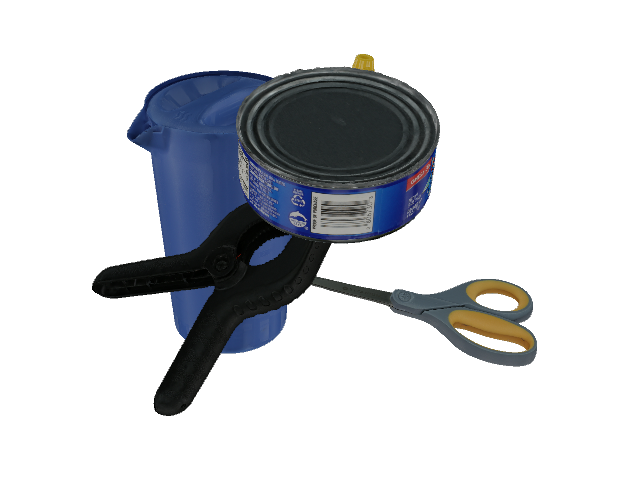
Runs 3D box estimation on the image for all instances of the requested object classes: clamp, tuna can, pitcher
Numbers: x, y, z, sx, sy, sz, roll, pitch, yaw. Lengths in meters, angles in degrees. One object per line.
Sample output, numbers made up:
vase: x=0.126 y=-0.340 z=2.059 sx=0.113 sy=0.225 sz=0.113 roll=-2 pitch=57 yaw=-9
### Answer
clamp: x=-0.059 y=0.034 z=0.687 sx=0.171 sy=0.120 sz=0.039 roll=-29 pitch=-28 yaw=6
tuna can: x=0.007 y=-0.038 z=0.457 sx=0.086 sy=0.034 sz=0.086 roll=1 pitch=41 yaw=-1
pitcher: x=-0.075 y=-0.024 z=0.969 sx=0.149 sy=0.243 sz=0.144 roll=11 pitch=33 yaw=16

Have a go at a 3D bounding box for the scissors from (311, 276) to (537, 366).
scissors: x=0.080 y=0.041 z=0.839 sx=0.202 sy=0.016 sz=0.096 roll=23 pitch=40 yaw=20

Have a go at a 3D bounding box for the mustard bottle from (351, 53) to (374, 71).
mustard bottle: x=0.034 y=-0.104 z=1.130 sx=0.096 sy=0.192 sz=0.058 roll=-5 pitch=32 yaw=-21
